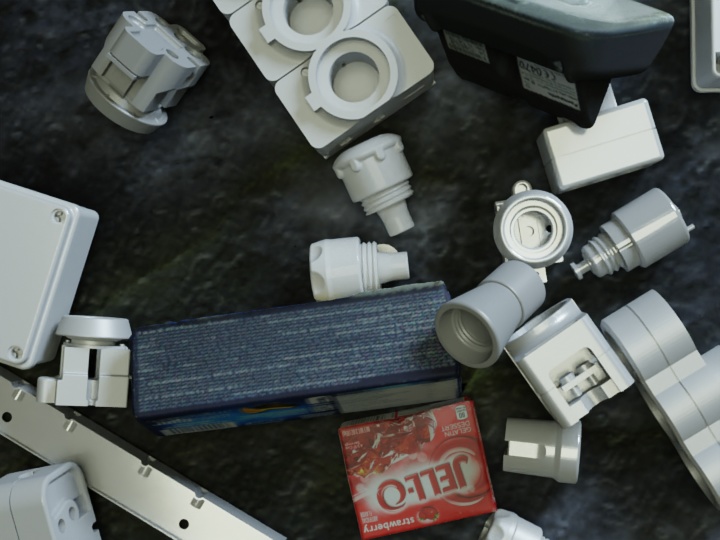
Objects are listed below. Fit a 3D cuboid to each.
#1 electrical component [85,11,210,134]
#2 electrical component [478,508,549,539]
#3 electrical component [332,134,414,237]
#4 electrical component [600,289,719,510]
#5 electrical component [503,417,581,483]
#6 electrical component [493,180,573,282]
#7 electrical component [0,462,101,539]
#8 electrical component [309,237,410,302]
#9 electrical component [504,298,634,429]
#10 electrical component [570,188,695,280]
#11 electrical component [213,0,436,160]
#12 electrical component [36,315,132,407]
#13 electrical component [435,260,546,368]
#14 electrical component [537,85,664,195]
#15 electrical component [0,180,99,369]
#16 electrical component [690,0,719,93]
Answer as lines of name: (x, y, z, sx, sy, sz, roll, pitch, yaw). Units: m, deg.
electrical component: (-0.138, -0.124, 0.682, 0.058, 0.078, 0.057, 42, 111, 3)
electrical component: (0.107, 0.178, 0.681, 0.061, 0.035, 0.035, 27, 92, 1)
electrical component: (0.014, -0.053, 0.684, 0.048, 0.048, 0.062, -24, 95, 3)
electrical component: (0.217, 0.071, 0.664, 0.074, 0.052, 0.138, -32, 87, 3)
electrical component: (0.115, 0.112, 0.678, 0.046, 0.040, 0.040, 4, 90, 10)
electrical component: (0.107, -0.024, 0.671, 0.048, 0.055, 0.066, -9, 89, 4)
electrical component: (-0.205, 0.177, 0.687, 0.059, 0.054, 0.095, -13, 95, 14)
electrical component: (0.000, 0.000, 0.684, 0.062, 0.043, 0.043, -6, 89, 3)
electrical component: (0.123, 0.054, 0.652, 0.050, 0.089, 0.055, -35, 87, 3)
electrical component: (0.169, -0.019, 0.674, 0.078, 0.040, 0.040, -31, 88, 4)
electrical component: (-0.030, -0.158, 0.678, 0.089, 0.062, 0.150, -34, 88, 3)
electrical component: (-0.172, 0.058, 0.693, 0.066, 0.048, 0.055, 4, 88, -18)
electrical component: (0.080, 0.023, 0.632, 0.044, 0.044, 0.065, 50, 50, 3)
electrical component: (0.144, -0.094, 0.673, 0.066, 0.047, 0.076, -17, 88, 4)
electrical component: (-0.240, -0.004, 0.694, 0.109, 0.056, 0.108, 18, 91, 4)
electrical component: (0.262, -0.167, 0.660, 0.109, 0.056, 0.108, -1, 90, 4)
